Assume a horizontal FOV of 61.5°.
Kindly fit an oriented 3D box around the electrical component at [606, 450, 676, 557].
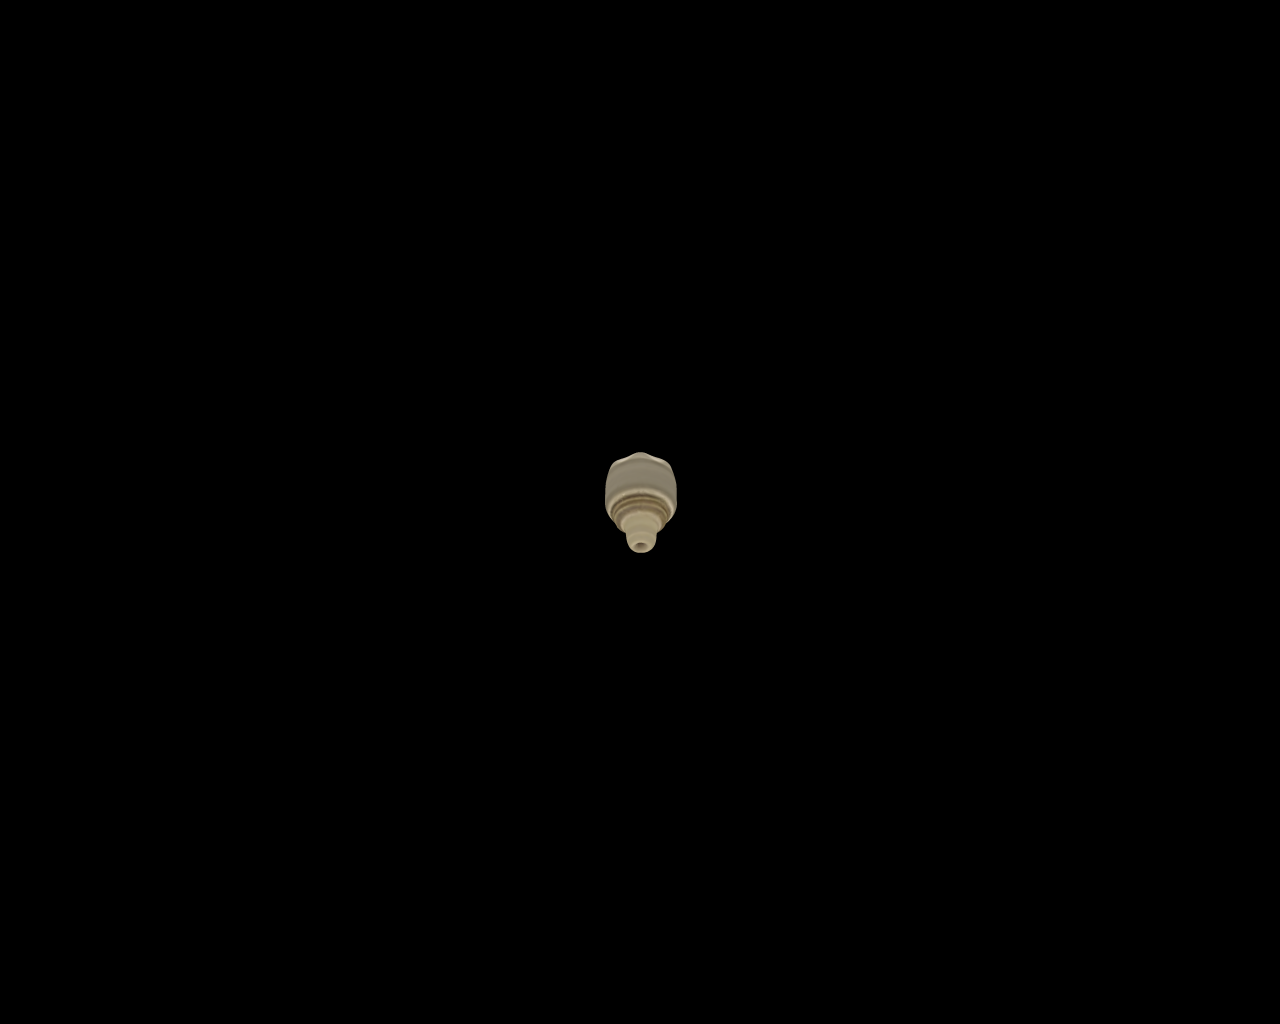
[{"bbox_3d":[0.001,-0.003,0.650,0.043,0.062,0.043,0,-39,0],"label":"electrical component"}]
